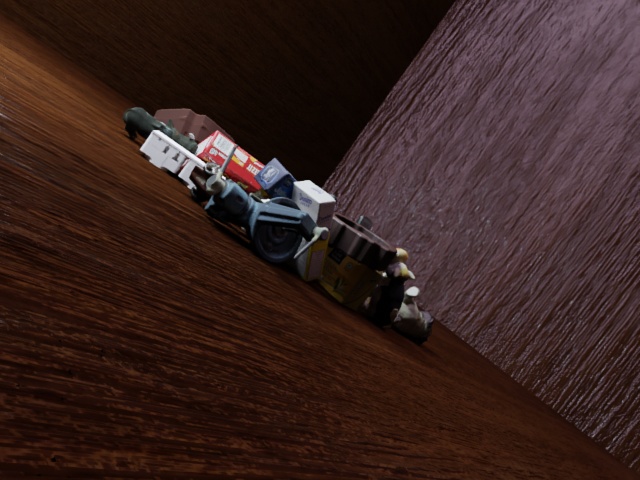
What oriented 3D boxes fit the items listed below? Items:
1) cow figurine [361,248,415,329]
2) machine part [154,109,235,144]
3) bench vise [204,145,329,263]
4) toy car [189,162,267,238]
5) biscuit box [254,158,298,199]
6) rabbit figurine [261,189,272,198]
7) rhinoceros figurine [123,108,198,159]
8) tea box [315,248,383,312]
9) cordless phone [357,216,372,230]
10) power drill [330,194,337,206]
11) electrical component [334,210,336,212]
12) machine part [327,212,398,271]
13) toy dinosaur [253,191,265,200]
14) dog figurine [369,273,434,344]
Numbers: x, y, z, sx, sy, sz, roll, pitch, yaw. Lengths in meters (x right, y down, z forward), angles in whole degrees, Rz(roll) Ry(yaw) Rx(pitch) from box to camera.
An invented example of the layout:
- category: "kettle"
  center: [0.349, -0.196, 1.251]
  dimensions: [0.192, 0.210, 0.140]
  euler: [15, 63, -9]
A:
- category: "cow figurine"
  center: [0.154, 0.105, 1.166]
  dimensions: [0.068, 0.167, 0.098]
  euler: [8, 27, -29]
- category: "machine part"
  center: [-0.361, -0.276, 1.503]
  dimensions: [0.201, 0.087, 0.201]
  euler: [8, -19, 33]
- category: "bench vise"
  center: [-0.087, -0.040, 0.948]
  dimensions: [0.241, 0.129, 0.223]
  euler: [12, -36, 45]
- category: "toy car"
  center: [-0.173, -0.074, 1.070]
  dimensions: [0.202, 0.089, 0.053]
  euler: [34, 43, -11]
- category: "biscuit box"
  center: [-0.053, -0.083, 1.106]
  dimensions: [0.063, 0.059, 0.202]
  euler: [51, 4, 37]
- category: "rabbit figurine"
  center: [-0.181, -0.159, 1.548]
  dimensions: [0.162, 0.121, 0.173]
  euler: [11, 5, -29]
- category: "rhinoceros figurine"
  center: [-0.389, -0.261, 1.320]
  dimensions: [0.190, 0.073, 0.112]
  euler: [31, -26, -1]
- category: "tea box"
  center: [0.040, 0.066, 1.162]
  dimensions: [0.068, 0.098, 0.170]
  euler: [33, 2, -45]
- category: "cordless phone"
  center: [0.088, 0.034, 1.361]
  dimensions: [0.089, 0.184, 0.146]
  euler: [32, 0, 44]
- category: "power drill"
  center: [-0.025, -0.061, 1.693]
  dimensions: [0.232, 0.207, 0.086]
  euler: [28, -29, 9]
- category: "electrical component"
  center: [-0.003, -0.004, 1.406]
  dimensions: [0.058, 0.134, 0.114]
  euler: [15, -31, -4]
- category: "machine part"
  center: [0.076, 0.003, 1.110]
  dimensions: [0.179, 0.056, 0.179]
  euler: [29, 10, -5]
- category: "toy dinosaur"
  center: [-0.088, -0.047, 1.421]
  dimensions: [0.192, 0.131, 0.404]
  euler: [56, 0, 14]
- category: "dog figurine"
  center: [0.188, 0.173, 1.342]
  dimensions: [0.173, 0.121, 0.190]
  euler: [42, -8, 37]
